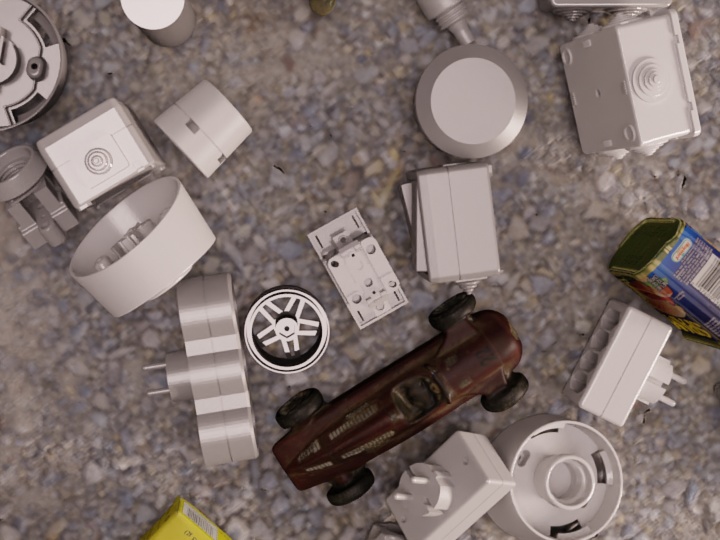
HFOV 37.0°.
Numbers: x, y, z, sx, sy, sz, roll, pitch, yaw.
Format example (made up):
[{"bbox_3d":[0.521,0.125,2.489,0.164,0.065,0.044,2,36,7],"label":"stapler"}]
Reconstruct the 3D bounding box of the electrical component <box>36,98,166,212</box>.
[{"bbox_3d":[-0.179,-0.082,0.739,0.062,0.096,0.061,-31,96,-2],"label":"electrical component"}]

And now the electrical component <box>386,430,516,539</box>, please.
[{"bbox_3d":[0.054,0.159,0.775,0.076,0.047,0.083,17,122,-48],"label":"electrical component"}]

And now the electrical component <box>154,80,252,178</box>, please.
[{"bbox_3d":[-0.110,-0.101,0.765,0.047,0.055,0.055,-43,97,-3],"label":"electrical component"}]

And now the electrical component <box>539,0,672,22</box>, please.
[{"bbox_3d":[0.175,-0.231,0.778,0.100,0.048,0.099,-1,95,-5],"label":"electrical component"}]

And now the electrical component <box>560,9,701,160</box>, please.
[{"bbox_3d":[0.189,-0.130,0.765,0.048,0.100,0.099,-15,96,-16],"label":"electrical component"}]

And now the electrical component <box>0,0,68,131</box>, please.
[{"bbox_3d":[-0.253,-0.144,0.744,0.099,0.064,0.099,0,95,-5],"label":"electrical component"}]

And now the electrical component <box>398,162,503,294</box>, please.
[{"bbox_3d":[0.065,-0.028,0.781,0.061,0.061,0.096,-8,96,-4],"label":"electrical component"}]

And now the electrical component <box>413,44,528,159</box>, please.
[{"bbox_3d":[0.077,-0.121,0.779,0.080,0.051,0.080,0,95,-5],"label":"electrical component"}]

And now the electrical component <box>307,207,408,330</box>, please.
[{"bbox_3d":[0.000,0.000,0.778,0.042,0.064,0.081,-30,97,-3],"label":"electrical component"}]

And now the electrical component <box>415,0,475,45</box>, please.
[{"bbox_3d":[0.063,-0.190,0.780,0.035,0.035,0.061,-32,99,-1],"label":"electrical component"}]

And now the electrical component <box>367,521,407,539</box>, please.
[{"bbox_3d":[0.022,0.225,0.811,0.043,0.043,0.062,14,95,-6],"label":"electrical component"}]

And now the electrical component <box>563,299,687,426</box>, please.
[{"bbox_3d":[0.209,0.077,0.810,0.076,0.047,0.083,26,93,-6],"label":"electrical component"}]

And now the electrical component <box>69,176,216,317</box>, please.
[{"bbox_3d":[-0.152,-0.016,0.750,0.099,0.099,0.064,-37,103,-1],"label":"electrical component"}]

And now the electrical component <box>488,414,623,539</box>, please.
[{"bbox_3d":[0.146,0.159,0.816,0.099,0.064,0.099,1,84,-13],"label":"electrical component"}]

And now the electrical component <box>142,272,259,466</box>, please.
[{"bbox_3d":[-0.120,0.075,0.780,0.074,0.052,0.138,-9,96,-4],"label":"electrical component"}]

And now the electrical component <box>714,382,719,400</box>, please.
[{"bbox_3d":[0.348,0.111,0.820,0.109,0.056,0.108,-31,97,-1],"label":"electrical component"}]

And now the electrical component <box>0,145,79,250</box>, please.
[{"bbox_3d":[-0.231,-0.054,0.752,0.048,0.066,0.055,-31,130,-1],"label":"electrical component"}]
